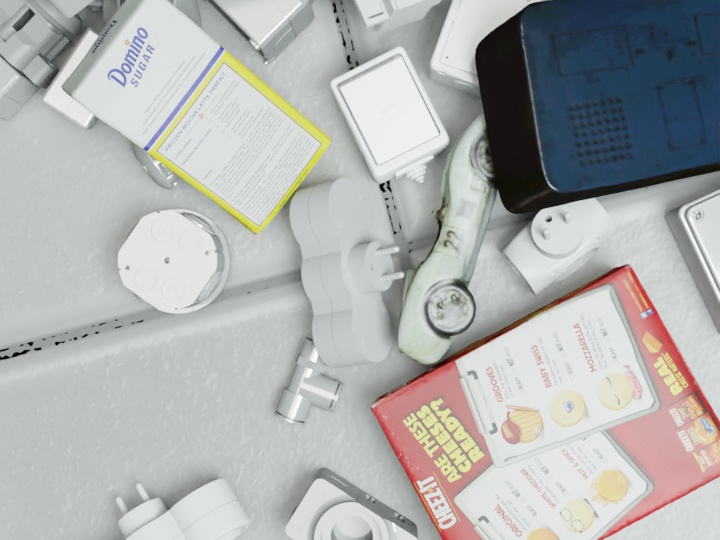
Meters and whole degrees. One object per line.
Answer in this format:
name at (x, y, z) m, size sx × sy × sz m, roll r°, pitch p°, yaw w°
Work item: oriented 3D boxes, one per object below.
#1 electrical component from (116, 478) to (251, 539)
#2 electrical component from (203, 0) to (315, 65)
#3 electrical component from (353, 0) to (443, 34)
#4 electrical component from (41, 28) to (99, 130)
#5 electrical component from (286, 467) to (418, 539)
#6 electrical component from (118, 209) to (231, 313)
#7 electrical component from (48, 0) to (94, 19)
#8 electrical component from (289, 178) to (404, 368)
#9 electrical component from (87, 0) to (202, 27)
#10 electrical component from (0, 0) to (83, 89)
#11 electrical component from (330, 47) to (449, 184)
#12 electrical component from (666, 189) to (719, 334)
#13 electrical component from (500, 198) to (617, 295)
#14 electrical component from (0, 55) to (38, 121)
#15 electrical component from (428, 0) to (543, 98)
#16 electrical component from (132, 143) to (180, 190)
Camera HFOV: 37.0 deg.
electrical component at (-0.158, 0.197, 0.811) m, size 0.138 × 0.052 × 0.073 m, roll -35°, pitch 73°, yaw 2°
electrical component at (-0.083, -0.213, 0.806) m, size 0.061 × 0.062 × 0.096 m, roll -44°, pitch 88°, yaw 1°
electrical component at (0.013, -0.236, 0.762) m, size 0.079 × 0.063 × 0.121 m, roll -23°, pitch 89°, yaw -13°
electrical component at (-0.189, -0.133, 0.817) m, size 0.077 × 0.047 × 0.065 m, roll 34°, pitch 91°, yaw -12°
electrical component at (-0.005, 0.195, 0.803) m, size 0.089 × 0.056 × 0.050 m, roll 32°, pitch 91°, yaw 2°
electrical component at (-0.140, -0.007, 0.812) m, size 0.080 × 0.051 × 0.080 m, roll 0°, pitch 90°, yaw 2°
electrical component at (-0.218, -0.278, 0.779) m, size 0.105 × 0.060 × 0.186 m, roll -37°, pitch 60°, yaw 1°
electrical component at (0.000, 0.000, 0.792) m, size 0.074 × 0.052 × 0.138 m, roll -12°, pitch 89°, yaw 34°
electrical component at (-0.166, -0.193, 0.801) m, size 0.079 × 0.077 × 0.043 m, roll 7°, pitch 90°, yaw 5°
electrical component at (-0.249, -0.186, 0.814) m, size 0.078 × 0.058 × 0.057 m, roll 45°, pitch 94°, yaw 2°
electrical component at (0.025, -0.109, 0.802) m, size 0.062 × 0.061 × 0.096 m, roll -27°, pitch 89°, yaw 1°
electrical component at (0.301, -0.017, 0.795) m, size 0.109 × 0.056 × 0.108 m, roll -25°, pitch 89°, yaw 2°
electrical component at (0.145, -0.025, 0.789) m, size 0.077 × 0.079 × 0.044 m, roll -38°, pitch 74°, yaw 1°
electrical component at (-0.307, -0.144, 0.820) m, size 0.083 × 0.047 × 0.075 m, roll 43°, pitch 90°, yaw 2°
electrical component at (0.095, -0.179, 0.800) m, size 0.062 × 0.061 × 0.096 m, roll 20°, pitch 90°, yaw 1°
electrical component at (-0.138, -0.095, 0.817) m, size 0.062 × 0.048 × 0.048 m, roll -38°, pitch 89°, yaw -9°
